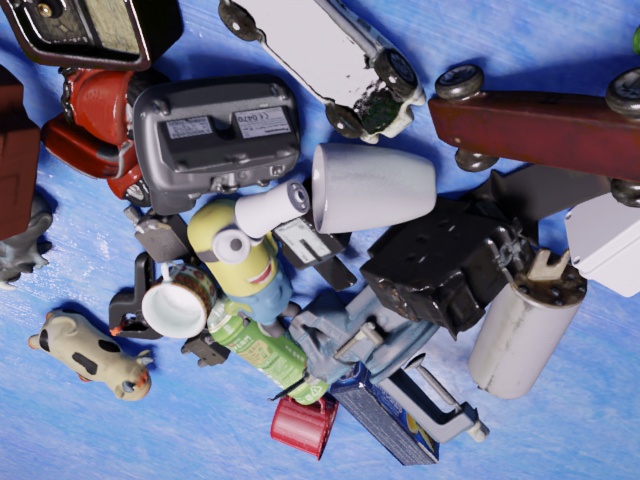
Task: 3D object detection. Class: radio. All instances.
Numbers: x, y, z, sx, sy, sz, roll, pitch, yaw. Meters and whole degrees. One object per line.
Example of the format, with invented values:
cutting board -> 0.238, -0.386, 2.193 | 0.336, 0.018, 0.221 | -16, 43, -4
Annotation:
radio -> -0.201, -0.249, 0.404 | 0.131, 0.073, 0.229 | 5, 132, 15

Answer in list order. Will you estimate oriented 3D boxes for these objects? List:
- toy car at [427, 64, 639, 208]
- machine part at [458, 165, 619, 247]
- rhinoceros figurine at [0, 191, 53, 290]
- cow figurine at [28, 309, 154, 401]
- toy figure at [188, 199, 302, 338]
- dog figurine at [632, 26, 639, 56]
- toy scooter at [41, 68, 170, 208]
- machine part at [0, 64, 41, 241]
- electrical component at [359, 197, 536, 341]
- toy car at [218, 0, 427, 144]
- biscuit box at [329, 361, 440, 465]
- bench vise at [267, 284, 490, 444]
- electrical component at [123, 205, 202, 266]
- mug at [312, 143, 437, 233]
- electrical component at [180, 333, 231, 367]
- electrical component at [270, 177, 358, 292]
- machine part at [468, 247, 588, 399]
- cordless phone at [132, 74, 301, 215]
toy car -> 0.168, -0.085, 0.400 | 0.202, 0.053, 0.089 | 24, 153, 48
machine part -> 0.198, -0.039, 0.477 | 0.084, 0.039, 0.139 | 45, 141, -11
rhinoceros figurine -> -0.408, -0.005, 0.712 | 0.112, 0.073, 0.190 | 29, 133, -23
cow figurine -> -0.345, 0.182, 0.841 | 0.194, 0.085, 0.127 | 45, 144, -21
toy figure -> -0.087, 0.035, 0.622 | 0.089, 0.082, 0.179 | -3, 133, 24
dog figurine -> 0.313, -0.081, 0.355 | 0.192, 0.108, 0.219 | -4, 132, 22
toy scooter -> -0.221, -0.115, 0.538 | 0.135, 0.075, 0.183 | 23, 139, -1
machine part -> -0.385, -0.101, 0.549 | 0.202, 0.087, 0.200 | 34, 122, 13
electrical component -> 0.106, 0.019, 0.498 | 0.134, 0.115, 0.058 | 20, 147, 55
toy car -> 0.000, -0.158, 0.430 | 0.201, 0.056, 0.073 | 39, 126, -19
biscuit box -> 0.097, 0.240, 0.758 | 0.063, 0.059, 0.202 | -20, 122, 34
bench vise -> 0.082, 0.146, 0.614 | 0.241, 0.129, 0.223 | 45, 111, 7
electrical component -> -0.187, 0.001, 0.650 | 0.078, 0.045, 0.102 | -8, 127, 24
mug -> 0.048, -0.043, 0.501 | 0.107, 0.081, 0.109 | 0, 166, -6
electrical component -> -0.168, 0.164, 0.809 | 0.094, 0.021, 0.063 | -29, 117, 36
electrical component -> -0.001, -0.002, 0.578 | 0.075, 0.048, 0.119 | -29, 117, 38
machine part -> 0.213, 0.094, 0.567 | 0.079, 0.079, 0.243 | 11, 135, 10
cordless phone -> -0.100, -0.071, 0.522 | 0.147, 0.089, 0.184 | -13, 162, -21
